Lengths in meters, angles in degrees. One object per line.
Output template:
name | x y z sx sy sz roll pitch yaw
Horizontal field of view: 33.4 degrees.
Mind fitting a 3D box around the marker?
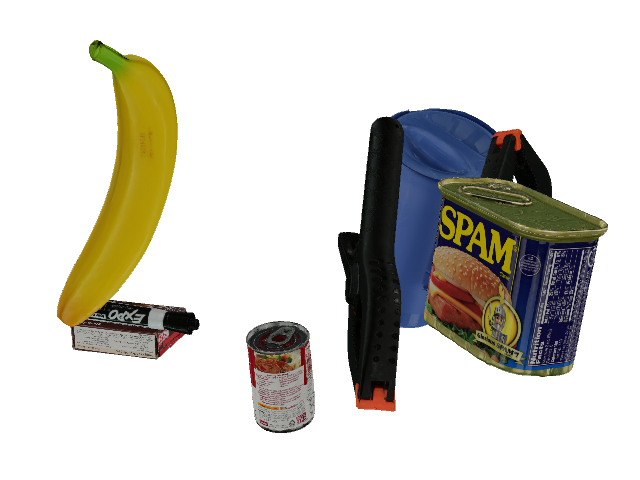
marker | -0.161 0.064 0.910 0.121 0.020 0.020 7 2 16

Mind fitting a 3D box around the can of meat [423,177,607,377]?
can of meat | 0.103 0.018 0.592 0.057 0.084 0.102 -3 20 -28

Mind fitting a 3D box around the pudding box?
pudding box | -0.228 0.105 1.277 0.114 0.039 0.090 3 15 16

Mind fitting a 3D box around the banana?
banana | -0.125 -0.035 0.666 0.069 0.198 0.037 -7 34 -32

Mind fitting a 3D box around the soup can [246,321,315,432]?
soup can | -0.042 0.147 1.153 0.068 0.102 0.068 -3 24 1

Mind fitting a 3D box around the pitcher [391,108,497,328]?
pitcher | 0.116 -0.011 1.184 0.145 0.243 0.149 24 43 14

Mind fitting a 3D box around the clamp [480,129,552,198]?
clamp | 0.172 -0.009 0.948 0.120 0.171 0.039 -26 11 -40

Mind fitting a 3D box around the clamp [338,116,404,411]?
clamp | 0.040 0.024 0.793 0.036 0.210 0.165 4 -41 -7
